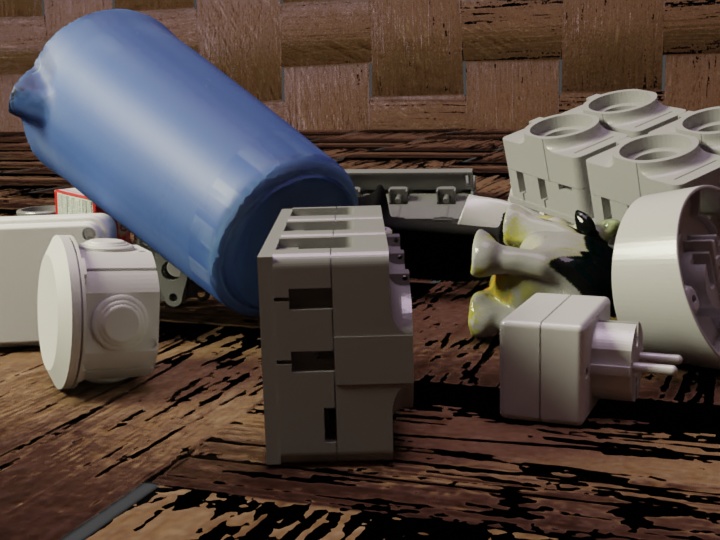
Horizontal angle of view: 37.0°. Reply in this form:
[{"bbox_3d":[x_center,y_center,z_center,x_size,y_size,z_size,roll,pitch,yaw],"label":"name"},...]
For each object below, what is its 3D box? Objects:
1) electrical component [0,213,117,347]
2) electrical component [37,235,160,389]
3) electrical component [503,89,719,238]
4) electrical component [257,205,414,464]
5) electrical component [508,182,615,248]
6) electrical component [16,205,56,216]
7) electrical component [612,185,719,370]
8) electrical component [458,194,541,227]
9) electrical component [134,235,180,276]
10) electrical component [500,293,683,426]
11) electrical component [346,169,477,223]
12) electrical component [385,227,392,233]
[{"bbox_3d":[-0.208,0.006,0.664,0.113,0.078,0.057,-2,8,-4],"label":"electrical component"},{"bbox_3d":[-0.139,0.022,0.568,0.051,0.080,0.080,-1,9,-26],"label":"electrical component"},{"bbox_3d":[0.197,-0.075,0.752,0.105,0.060,0.186,-24,25,-21],"label":"electrical component"},{"bbox_3d":[-0.009,0.023,0.509,0.062,0.089,0.150,-2,11,0],"label":"electrical component"},{"bbox_3d":[0.181,-0.038,0.870,0.063,0.078,0.121,18,-4,-39],"label":"electrical component"},{"bbox_3d":[-0.257,-0.023,0.882,0.045,0.055,0.045,-2,11,0],"label":"electrical component"},{"bbox_3d":[0.179,0.005,0.574,0.064,0.099,0.099,-1,9,41],"label":"electrical component"},{"bbox_3d":[0.110,-0.018,0.815,0.077,0.043,0.079,20,-15,5],"label":"electrical component"},{"bbox_3d":[-0.129,-0.011,0.815,0.083,0.047,0.075,-1,11,-8],"label":"electrical component"},{"bbox_3d":[0.111,0.042,0.507,0.077,0.047,0.066,3,12,23],"label":"electrical component"},{"bbox_3d":[0.036,-0.044,0.910,0.121,0.078,0.063,1,40,12],"label":"electrical component"},{"bbox_3d":[0.000,0.000,0.723,0.045,0.055,0.045,-2,11,0],"label":"electrical component"}]
